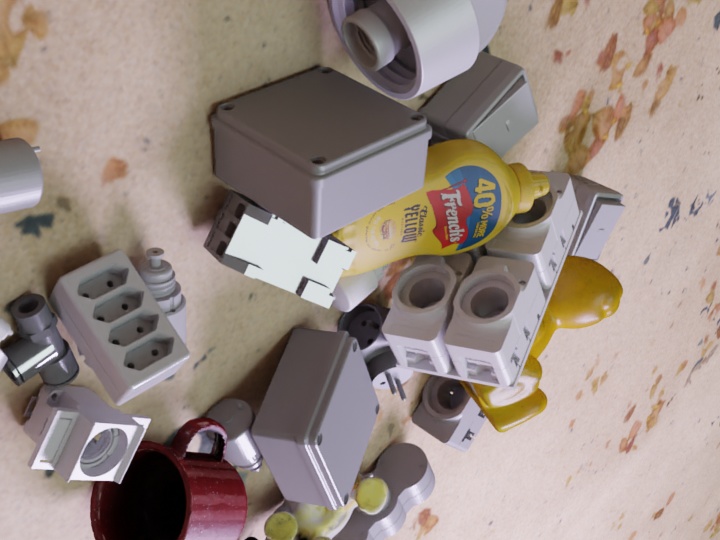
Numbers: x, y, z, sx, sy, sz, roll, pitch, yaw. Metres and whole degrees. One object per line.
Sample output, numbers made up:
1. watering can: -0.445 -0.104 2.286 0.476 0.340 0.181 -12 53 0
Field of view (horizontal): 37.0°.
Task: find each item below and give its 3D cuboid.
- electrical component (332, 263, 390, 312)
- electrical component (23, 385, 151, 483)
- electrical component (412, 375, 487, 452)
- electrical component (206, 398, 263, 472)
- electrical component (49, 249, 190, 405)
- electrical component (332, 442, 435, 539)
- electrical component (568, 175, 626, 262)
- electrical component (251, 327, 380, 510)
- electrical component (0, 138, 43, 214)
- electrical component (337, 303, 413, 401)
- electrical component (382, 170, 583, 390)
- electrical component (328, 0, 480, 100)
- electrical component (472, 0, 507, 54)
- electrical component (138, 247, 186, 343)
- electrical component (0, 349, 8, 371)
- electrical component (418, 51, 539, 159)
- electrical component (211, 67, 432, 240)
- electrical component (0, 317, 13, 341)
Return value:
1. electrical component: 0.000 0.000 0.877 0.078 0.040 0.040 -40 140 -25
2. electrical component: -0.185 0.107 0.711 0.081 0.064 0.042 18 99 -54
3. electrical component: 0.099 0.129 1.079 0.089 0.050 0.056 -58 145 -1
4. electrical component: -0.095 0.136 0.859 0.040 0.040 0.078 -44 141 -21
5. electrical component: -0.160 0.043 0.695 0.047 0.083 0.076 -30 173 -34
6. electrical component: 0.012 0.221 1.038 0.138 0.052 0.073 -45 142 -19
7. electrical component: 0.220 -0.043 1.093 0.062 0.061 0.096 -1 115 -50
8. electrical component: -0.034 0.121 0.877 0.108 0.056 0.108 72 31 -46
9. electrical component: -0.212 -0.048 0.589 0.078 0.040 0.040 -19 128 -42
10. electrical component: 0.023 0.076 0.929 0.044 0.079 0.077 -30 147 15
11. electrical component: 0.104 -0.002 0.898 0.186 0.105 0.060 -63 146 -30
12. electrical component: 0.023 -0.167 0.733 0.060 0.108 0.108 -36 139 -20
13. electrical component: 0.070 -0.202 0.809 0.080 0.051 0.080 -29 135 -35
14. electrical component: -0.138 0.022 0.727 0.040 0.040 0.078 -23 130 -39
15. electrical component: -0.243 0.074 0.633 0.077 0.044 0.079 -45 141 -20
16. electrical component: 0.097 -0.123 0.889 0.096 0.061 0.061 -49 143 -15
17. electrical component: -0.027 -0.082 0.729 0.109 0.109 0.056 -28 137 -36
18. electrical component: -0.236 0.027 0.564 0.061 0.096 0.061 -51 138 -13
